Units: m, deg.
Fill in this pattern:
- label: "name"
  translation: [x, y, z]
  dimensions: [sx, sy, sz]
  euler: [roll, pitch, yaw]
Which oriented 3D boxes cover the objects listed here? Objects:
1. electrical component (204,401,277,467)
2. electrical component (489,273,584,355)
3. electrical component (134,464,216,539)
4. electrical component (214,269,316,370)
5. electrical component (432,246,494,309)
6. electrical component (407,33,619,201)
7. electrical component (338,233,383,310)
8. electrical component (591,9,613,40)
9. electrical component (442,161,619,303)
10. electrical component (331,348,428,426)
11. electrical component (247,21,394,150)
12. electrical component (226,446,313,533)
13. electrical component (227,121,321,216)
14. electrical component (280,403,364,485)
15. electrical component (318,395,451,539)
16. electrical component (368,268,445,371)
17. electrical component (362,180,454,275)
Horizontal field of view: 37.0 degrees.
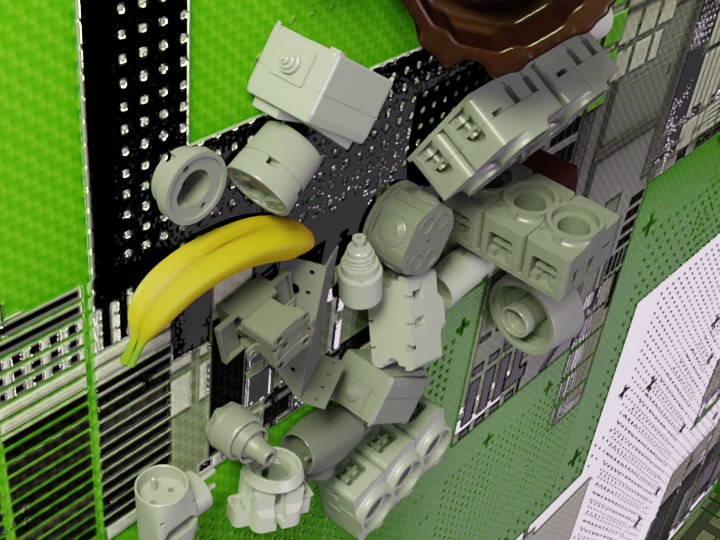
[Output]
- label: "electrical component"
  translation: [-0.098, 0.144, 0.916]
  dimensions: [0.043, 0.062, 0.043]
  euler: [-38, 145, -33]
- label: "electrical component"
  translation: [0.198, 0.047, 1.244]
  dimensions: [0.060, 0.108, 0.108]
  euler: [-31, 141, -31]
- label: "electrical component"
  translation: [-0.151, 0.195, 0.901]
  dimensions: [0.079, 0.043, 0.077]
  euler: [-33, 142, -38]
- label: "electrical component"
  translation: [-0.074, 0.043, 0.858]
  dimensions: [0.081, 0.064, 0.042]
  euler: [-42, 148, -29]
- label: "electrical component"
  translation: [0.104, 0.001, 1.116]
  dimensions: [0.081, 0.043, 0.043]
  euler: [-38, 145, -33]
- label: "electrical component"
  translation: [0.145, -0.140, 0.979]
  dimensions: [0.186, 0.060, 0.105]
  euler: [-34, 174, -37]
- label: "electrical component"
  translation: [0.000, 0.000, 0.956]
  dimensions: [0.040, 0.040, 0.078]
  euler: [-39, 145, -32]
- label: "electrical component"
  translation: [0.216, -0.244, 1.057]
  dimensions: [0.055, 0.045, 0.045]
  euler: [-27, 138, -44]
- label: "electrical component"
  translation: [0.163, -0.048, 1.050]
  dimensions: [0.089, 0.150, 0.061]
  euler: [-37, 146, -34]
- label: "electrical component"
  translation: [0.016, 0.112, 1.064]
  dimensions: [0.096, 0.062, 0.061]
  euler: [10, 109, -60]
- label: "electrical component"
  translation: [-0.033, -0.129, 0.760]
  dimensions: [0.096, 0.062, 0.061]
  euler: [11, 108, -60]
- label: "electrical component"
  translation: [-0.082, 0.201, 0.997]
  dimensions: [0.078, 0.058, 0.057]
  euler: [-7, 122, -27]
- label: "electrical component"
  translation: [-0.061, -0.074, 0.777]
  dimensions: [0.047, 0.055, 0.055]
  euler: [-55, 151, -15]
- label: "electrical component"
  translation: [-0.040, 0.180, 1.061]
  dimensions: [0.077, 0.043, 0.079]
  euler: [-24, 136, -46]
- label: "electrical component"
  translation: [0.029, 0.212, 1.180]
  dimensions: [0.150, 0.062, 0.089]
  euler: [-42, 147, -27]
- label: "electrical component"
  translation: [0.045, 0.044, 1.027]
  dimensions: [0.056, 0.050, 0.089]
  euler: [-17, 106, -50]
- label: "electrical component"
  translation: [0.043, -0.037, 0.977]
  dimensions: [0.080, 0.051, 0.080]
  euler: [-38, 145, -33]
